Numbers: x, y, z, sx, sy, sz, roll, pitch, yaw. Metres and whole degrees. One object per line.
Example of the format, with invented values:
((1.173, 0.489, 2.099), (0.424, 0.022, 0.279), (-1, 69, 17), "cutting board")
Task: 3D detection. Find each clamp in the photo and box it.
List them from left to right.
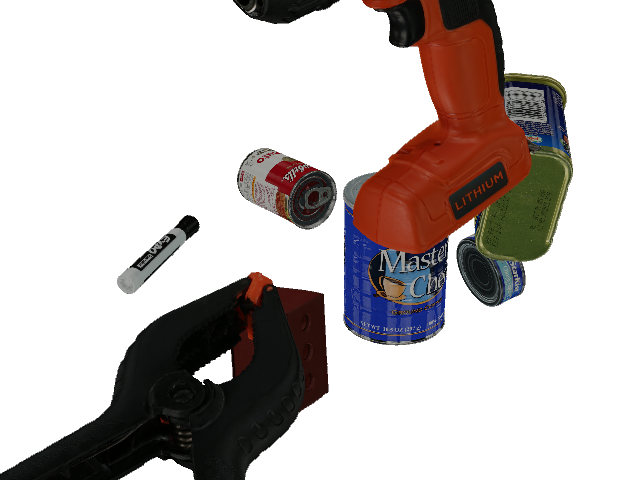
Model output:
((-0.048, 0.080, 0.425), (0.120, 0.039, 0.171), (25, 48, 18), "clamp")

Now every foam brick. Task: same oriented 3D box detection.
((-0.030, 0.077, 0.764), (0.051, 0.078, 0.052), (5, 17, 31), "foam brick")

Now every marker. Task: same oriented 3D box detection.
((-0.143, 0.010, 0.960), (0.020, 0.020, 0.121), (0, 28, 26), "marker")

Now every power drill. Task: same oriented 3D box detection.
((0.043, -0.089, 0.514), (0.184, 0.187, 0.057), (-33, 42, -29), "power drill")

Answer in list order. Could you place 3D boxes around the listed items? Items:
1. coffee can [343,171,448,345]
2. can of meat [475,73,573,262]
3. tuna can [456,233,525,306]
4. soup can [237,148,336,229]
((0.073, 0.016, 1.038), (0.103, 0.140, 0.103), (0, 26, 0), "coffee can")
((0.135, -0.048, 0.725), (0.057, 0.102, 0.084), (6, 42, 2), "can of meat")
((0.191, 0.030, 1.205), (0.033, 0.086, 0.086), (-24, 9, -21), "tuna can")
((-0.039, -0.060, 1.213), (0.068, 0.068, 0.102), (0, 19, -41), "soup can")
